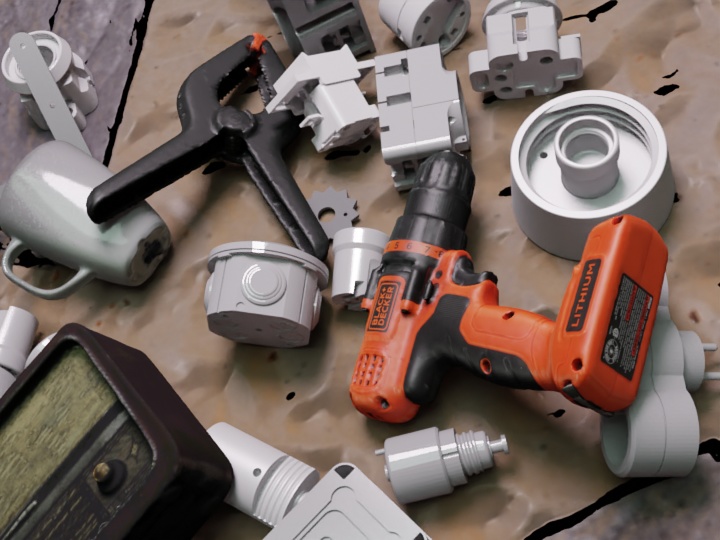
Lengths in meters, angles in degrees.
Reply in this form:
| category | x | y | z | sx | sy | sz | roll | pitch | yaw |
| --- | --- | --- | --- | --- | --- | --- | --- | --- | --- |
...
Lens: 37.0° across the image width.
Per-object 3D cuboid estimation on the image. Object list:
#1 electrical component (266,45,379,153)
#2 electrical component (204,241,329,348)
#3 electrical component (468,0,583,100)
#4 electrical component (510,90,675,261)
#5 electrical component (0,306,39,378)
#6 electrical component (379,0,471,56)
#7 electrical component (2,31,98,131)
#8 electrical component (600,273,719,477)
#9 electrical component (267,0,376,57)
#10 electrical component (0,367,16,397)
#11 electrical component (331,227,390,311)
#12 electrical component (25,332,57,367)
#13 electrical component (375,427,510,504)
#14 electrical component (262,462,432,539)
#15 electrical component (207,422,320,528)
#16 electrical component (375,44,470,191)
| category | x | y | z | sx | sy | sz | roll | pitch | yaw |
| --- | --- | --- | --- | --- | --- | --- | --- | --- | --- |
| electrical component | -0.021 | -0.121 | 0.773 | 0.081 | 0.042 | 0.063 | -22 | 79 | -42 |
| electrical component | -0.063 | 0.016 | 0.706 | 0.080 | 0.080 | 0.051 | 1 | 68 | 16 |
| electrical component | 0.117 | -0.162 | 0.764 | 0.078 | 0.058 | 0.057 | -6 | 64 | 12 |
| electrical component | 0.149 | -0.067 | 0.701 | 0.108 | 0.060 | 0.108 | -7 | 61 | 12 |
| electrical component | -0.251 | 0.054 | 0.762 | 0.040 | 0.040 | 0.046 | -1 | 56 | 15 |
| electrical component | 0.047 | -0.193 | 0.803 | 0.055 | 0.055 | 0.047 | -38 | 55 | -7 |
| electrical component | -0.250 | -0.154 | 0.863 | 0.058 | 0.057 | 0.078 | -22 | 59 | 3 |
| electrical component | 0.178 | 0.054 | 0.634 | 0.074 | 0.052 | 0.138 | 1 | 60 | -8 |
| electrical component | -0.060 | -0.253 | 0.835 | 0.060 | 0.105 | 0.186 | -25 | 58 | 1 |
| electrical component | -0.274 | 0.097 | 0.712 | 0.099 | 0.099 | 0.064 | -5 | 55 | 13 |
| electrical component | 0.000 | 0.000 | 0.720 | 0.040 | 0.040 | 0.046 | 0 | 67 | 16 |
| electrical component | -0.190 | 0.077 | 0.731 | 0.065 | 0.044 | 0.044 | 38 | 77 | 24 |
| electrical component | 0.050 | 0.113 | 0.643 | 0.078 | 0.040 | 0.040 | -15 | 59 | 7 |
| electrical component | -0.015 | 0.178 | 0.616 | 0.113 | 0.057 | 0.078 | -45 | 60 | -10 |
| electrical component | -0.061 | 0.130 | 0.663 | 0.081 | 0.043 | 0.043 | 22 | 70 | 25 |
| electrical component | 0.045 | -0.108 | 0.759 | 0.056 | 0.050 | 0.089 | -10 | 60 | 11 |
